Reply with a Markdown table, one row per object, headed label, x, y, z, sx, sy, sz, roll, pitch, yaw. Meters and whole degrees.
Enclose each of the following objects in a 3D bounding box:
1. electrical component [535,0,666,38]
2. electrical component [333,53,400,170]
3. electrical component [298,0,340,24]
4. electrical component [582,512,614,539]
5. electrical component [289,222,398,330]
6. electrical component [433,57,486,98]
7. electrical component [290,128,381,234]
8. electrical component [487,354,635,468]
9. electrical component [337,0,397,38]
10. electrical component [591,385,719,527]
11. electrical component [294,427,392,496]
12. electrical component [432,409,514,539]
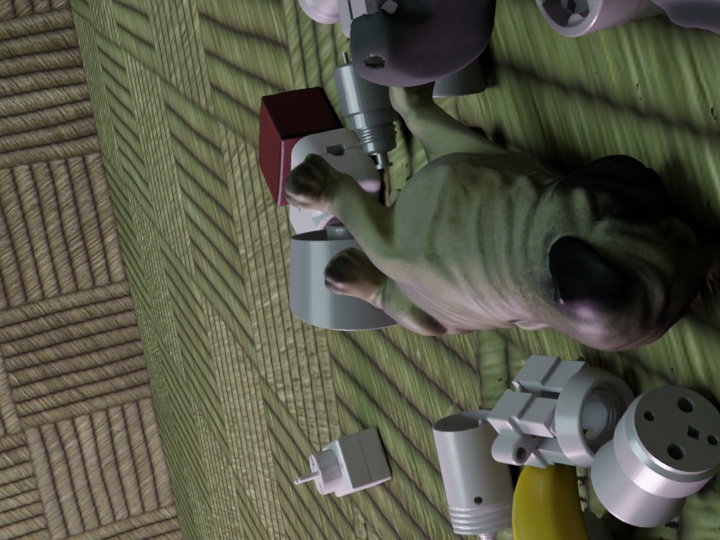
| label | x | y | z | sx | sy | sz | roll | pitch | yaw |
| --- | --- | --- | --- | --- | --- | --- | --- | --- | --- |
| electrical component | 0.098 | -0.120 | 0.410 | 0.055 | 0.047 | 0.055 | 166 | 90 | -73 |
| electrical component | 0.008 | -0.106 | 0.710 | 0.040 | 0.040 | 0.078 | -173 | 70 | -71 |
| electrical component | -0.017 | -0.192 | 0.722 | 0.046 | 0.040 | 0.040 | -24 | 81 | 66 |
| electrical component | 0.120 | 0.162 | 0.568 | 0.045 | 0.045 | 0.055 | 100 | 151 | -52 |
| electrical component | 0.000 | 0.000 | 0.725 | 0.099 | 0.099 | 0.064 | -163 | 67 | -70 |
| electrical component | 0.045 | -0.128 | 0.580 | 0.044 | 0.044 | 0.065 | -147 | 50 | -65 |
| electrical component | -0.018 | -0.050 | 0.809 | 0.095 | 0.054 | 0.059 | 96 | 153 | -48 |
| electrical component | 0.102 | 0.071 | 0.531 | 0.048 | 0.066 | 0.055 | 51 | 153 | -23 |
| electrical component | 0.014 | -0.182 | 0.613 | 0.056 | 0.050 | 0.089 | -157 | 55 | -69 |
| electrical component | 0.131 | 0.081 | 0.471 | 0.055 | 0.045 | 0.045 | 102 | 149 | -54 |
| electrical component | -0.021 | 0.177 | 0.959 | 0.065 | 0.077 | 0.047 | 129 | 125 | -69 |
| electrical component | 0.075 | 0.134 | 0.685 | 0.043 | 0.043 | 0.081 | -170 | 67 | -71 |
